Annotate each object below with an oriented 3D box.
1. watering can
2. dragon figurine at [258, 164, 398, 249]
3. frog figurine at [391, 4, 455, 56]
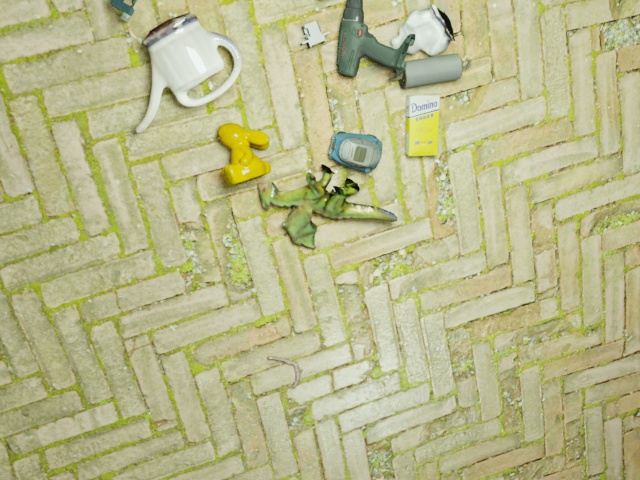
[{"bbox_3d":[-0.377,-0.440,1.337,0.348,0.105,0.222,-30,107,0],"label":"watering can"},{"bbox_3d":[0.005,-0.077,1.528,0.408,0.125,0.239,30,116,-15],"label":"dragon figurine"},{"bbox_3d":[0.284,-0.570,1.437,0.158,0.126,0.135,-24,124,36],"label":"frog figurine"}]
